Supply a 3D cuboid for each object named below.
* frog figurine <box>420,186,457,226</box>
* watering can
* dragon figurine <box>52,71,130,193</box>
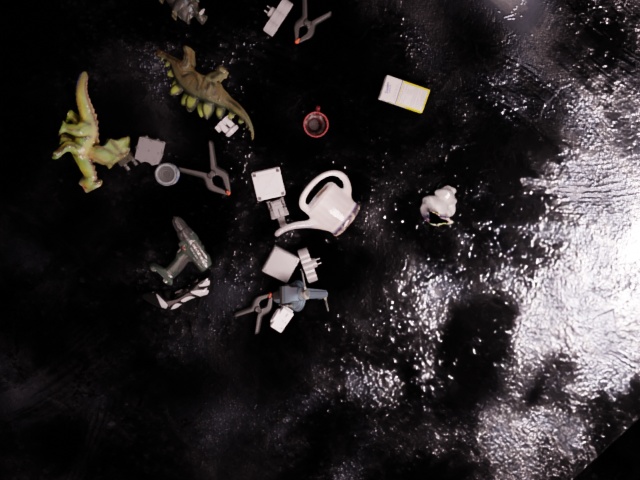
[{"bbox_3d":[0.469,-0.142,2.030,0.137,0.120,0.163,17,61,-1],"label":"frog figurine"},{"bbox_3d":[0.006,-0.099,1.963,0.223,0.105,0.347,40,91,-11],"label":"watering can"},{"bbox_3d":[-0.800,-0.367,1.842,0.242,0.123,0.408,20,97,-18],"label":"dragon figurine"}]
